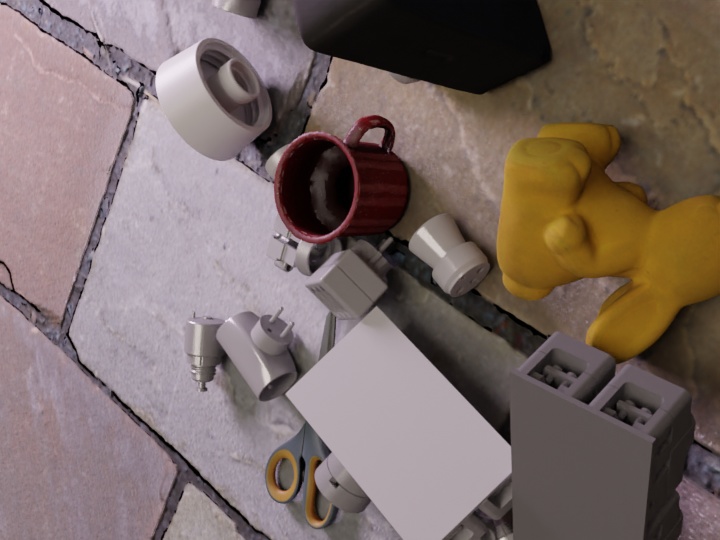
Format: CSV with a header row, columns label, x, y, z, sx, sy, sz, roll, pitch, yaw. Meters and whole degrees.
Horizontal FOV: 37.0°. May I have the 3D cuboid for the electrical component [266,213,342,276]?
label,x,y,z,sx,sy,sz,roll,pitch,yaw
electrical component,-0.049,-0.023,0.971,0.055,0.048,0.066,31,110,41

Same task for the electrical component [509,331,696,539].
label,x,y,z,sx,sy,sz,roll,pitch,yaw
electrical component,0.167,0.142,0.752,0.105,0.060,0.186,26,139,34

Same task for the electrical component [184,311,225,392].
label,x,y,z,sx,sy,sz,roll,pitch,yaw
electrical component,-0.153,0.081,1.060,0.040,0.040,0.078,10,99,37

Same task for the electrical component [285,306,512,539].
label,x,y,z,sx,sy,sz,roll,pitch,yaw
electrical component,0.041,0.133,0.863,0.105,0.060,0.186,-44,55,0

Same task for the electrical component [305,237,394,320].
label,x,y,z,sx,sy,sz,roll,pitch,yaw
electrical component,0.000,0.000,0.924,0.047,0.076,0.066,45,167,-8

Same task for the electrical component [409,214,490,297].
label,x,y,z,sx,sy,sz,roll,pitch,yaw
electrical component,0.073,-0.012,0.876,0.055,0.045,0.045,52,120,24

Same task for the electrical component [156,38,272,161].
label,x,y,z,sx,sy,sz,roll,pitch,yaw
electrical component,-0.127,-0.162,0.990,0.060,0.108,0.108,-29,74,29

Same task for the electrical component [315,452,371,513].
label,x,y,z,sx,sy,sz,roll,pitch,yaw
electrical component,-0.004,0.176,0.940,0.055,0.055,0.047,48,115,26

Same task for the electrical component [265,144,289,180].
label,x,y,z,sx,sy,sz,roll,pitch,yaw
electrical component,-0.058,-0.086,0.979,0.040,0.040,0.046,-44,72,31

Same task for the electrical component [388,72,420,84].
label,x,y,z,sx,sy,sz,roll,pitch,yaw
electrical component,0.049,-0.184,0.883,0.055,0.048,0.066,-27,49,39

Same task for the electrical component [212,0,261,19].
label,x,y,z,sx,sy,sz,roll,pitch,yaw
electrical component,-0.120,-0.286,1.015,0.079,0.043,0.077,30,110,33

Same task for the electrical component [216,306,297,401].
label,x,y,z,sx,sy,sz,roll,pitch,yaw
electrical component,-0.088,0.069,1.006,0.077,0.043,0.079,52,121,24

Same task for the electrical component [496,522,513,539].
label,x,y,z,sx,sy,sz,roll,pitch,yaw
electrical component,0.130,0.237,0.844,0.043,0.043,0.081,-39,69,33

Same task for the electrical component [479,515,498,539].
label,x,y,z,sx,sy,sz,roll,pitch,yaw
electrical component,0.079,0.223,0.883,0.062,0.043,0.043,-10,86,39
